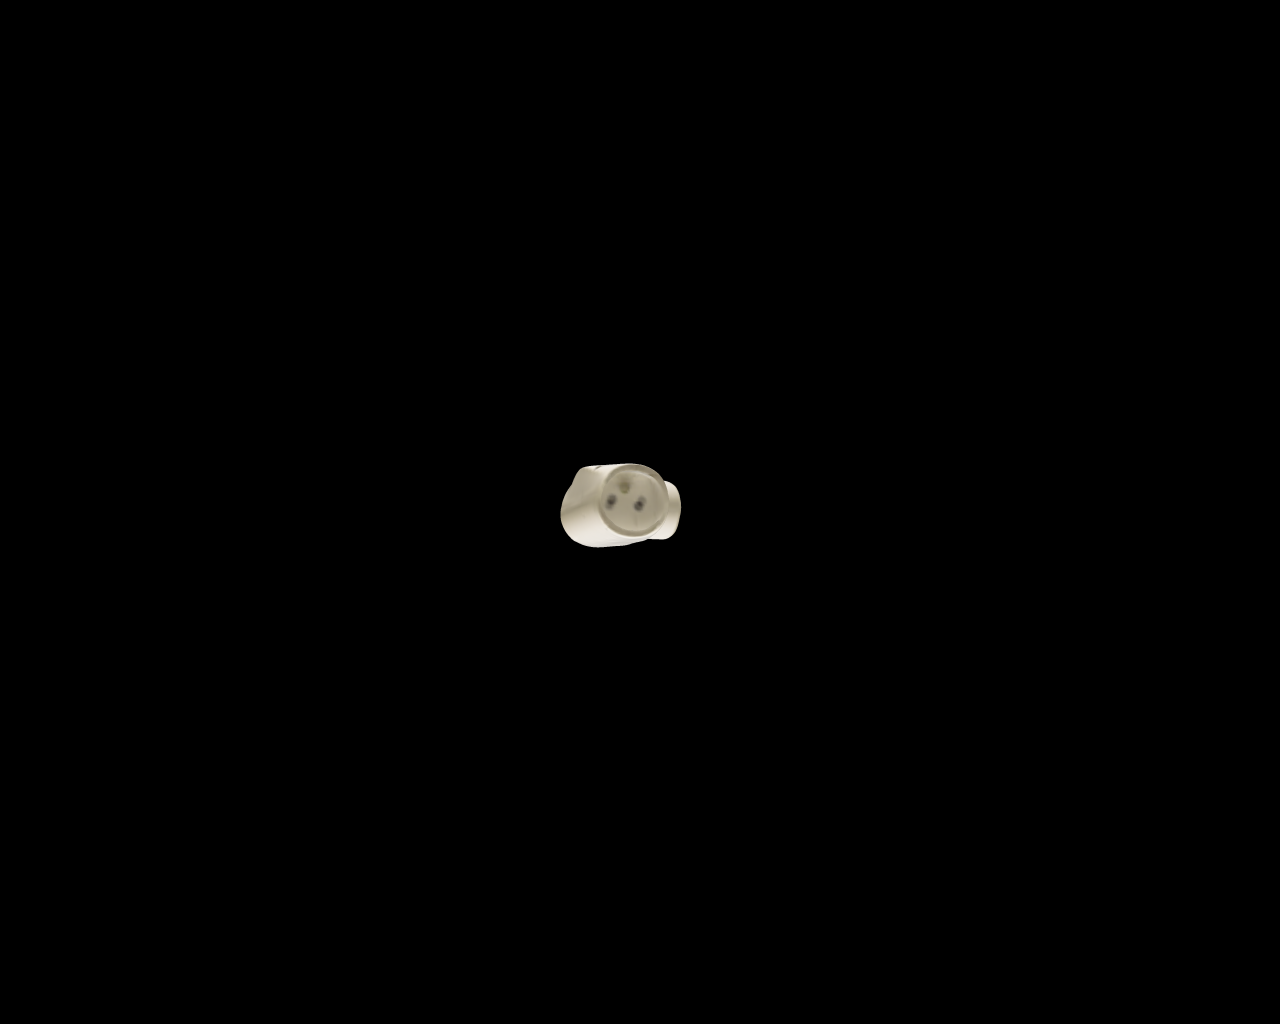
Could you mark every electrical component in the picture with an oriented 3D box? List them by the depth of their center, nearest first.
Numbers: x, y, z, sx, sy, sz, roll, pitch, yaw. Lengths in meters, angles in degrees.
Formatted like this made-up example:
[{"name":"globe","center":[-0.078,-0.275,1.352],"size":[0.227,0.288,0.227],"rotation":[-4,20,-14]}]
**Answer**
[{"name":"electrical component","center":[0.001,-0.003,0.650],"size":[0.079,0.043,0.077],"rotation":[2,-7,-19]}]
